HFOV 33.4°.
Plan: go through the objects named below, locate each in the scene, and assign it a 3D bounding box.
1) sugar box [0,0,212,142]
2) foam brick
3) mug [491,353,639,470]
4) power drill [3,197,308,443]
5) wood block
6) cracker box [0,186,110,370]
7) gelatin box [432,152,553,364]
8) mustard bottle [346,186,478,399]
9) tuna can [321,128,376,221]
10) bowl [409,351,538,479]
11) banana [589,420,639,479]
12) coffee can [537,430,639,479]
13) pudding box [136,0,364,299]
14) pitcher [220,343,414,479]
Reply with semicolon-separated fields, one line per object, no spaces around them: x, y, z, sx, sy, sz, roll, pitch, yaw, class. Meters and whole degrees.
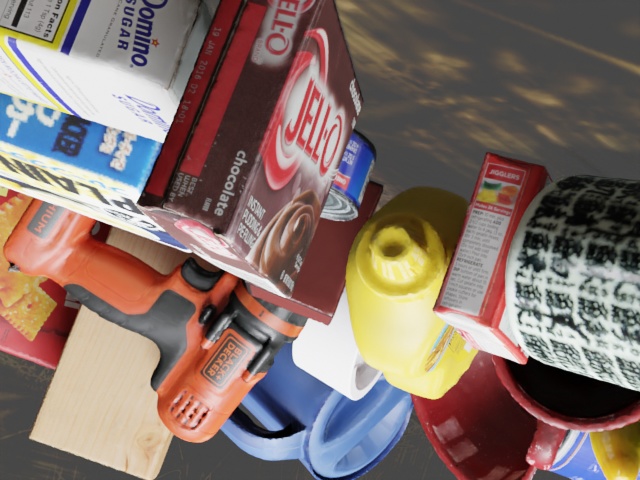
-0.127;-0.089;0.438;0.176;0.048;0.093;16;170;6;sugar box
-0.004;0.001;0.592;0.053;0.078;0.051;22;171;3;foam brick
0.134;0.064;0.558;0.093;0.117;0.081;17;176;14;mug
-0.093;0.012;0.685;0.187;0.184;0.057;38;-169;4;power drill
-0.124;0.058;0.775;0.091;0.206;0.090;20;171;-2;wood block
-0.212;0.018;0.866;0.213;0.164;0.072;23;173;-14;cracker box
0.083;0.011;0.478;0.030;0.073;0.089;17;171;24;gelatin box
0.052;0.025;0.550;0.058;0.096;0.191;19;171;16;mustard bottle
-0.017;-0.040;0.514;0.086;0.034;0.086;20;171;3;tuna can
0.116;0.083;0.699;0.055;0.162;0.162;-12;-175;-24;bowl
0.222;0.118;0.752;0.070;0.037;0.197;53;-154;16;banana
0.255;0.164;0.902;0.140;0.103;0.103;22;171;-11;coffee can
-0.020;-0.034;0.386;0.039;0.090;0.113;20;171;10;pudding box
-0.042;0.108;0.984;0.243;0.145;0.149;33;176;39;pitcher
